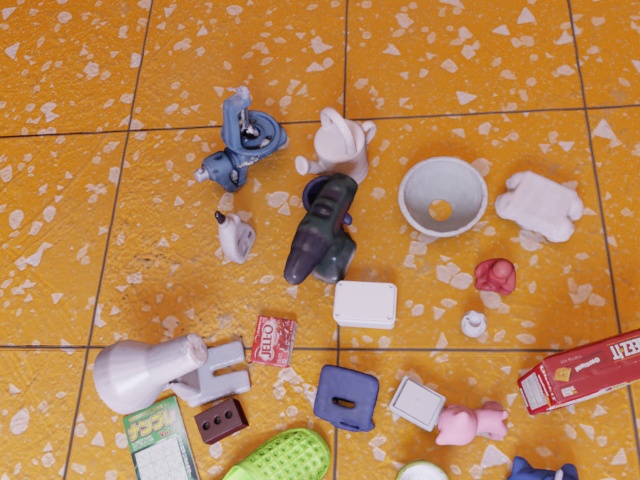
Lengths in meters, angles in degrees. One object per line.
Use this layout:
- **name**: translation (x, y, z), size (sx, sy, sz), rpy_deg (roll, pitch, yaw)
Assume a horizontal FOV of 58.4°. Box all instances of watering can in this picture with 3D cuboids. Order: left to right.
- **watering can**: translation (0.034, -0.181, 1.114), size (0.100, 0.194, 0.173), rpy_deg (31, 76, 19)

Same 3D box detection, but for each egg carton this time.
- **egg carton**: translation (0.412, -0.064, 1.078), size (0.150, 0.069, 0.107), rpy_deg (27, 75, 18)

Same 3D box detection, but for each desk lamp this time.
- **desk lamp**: translation (-0.248, 0.222, 0.987), size (0.203, 0.214, 0.118), rpy_deg (-17, 67, 2)

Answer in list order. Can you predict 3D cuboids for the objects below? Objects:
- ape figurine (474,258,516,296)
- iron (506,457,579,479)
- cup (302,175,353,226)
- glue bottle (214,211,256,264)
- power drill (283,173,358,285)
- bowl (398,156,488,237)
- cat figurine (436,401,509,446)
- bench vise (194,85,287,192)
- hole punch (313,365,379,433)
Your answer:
- **ape figurine**: translation (0.321, 0.061, 1.031), size (0.076, 0.092, 0.077), rpy_deg (-36, 68, -6)
- **iron**: translation (0.338, 0.460, 0.843), size (0.118, 0.141, 0.258), rpy_deg (4, 69, 10)
- **cup**: translation (0.025, -0.060, 1.122), size (0.092, 0.095, 0.117), rpy_deg (-42, 68, -8)
- **glue bottle**: translation (-0.169, -0.017, 1.092), size (0.037, 0.173, 0.078), rpy_deg (18, 72, 16)
- **power drill**: translation (0.010, 0.004, 1.037), size (0.075, 0.209, 0.230), rpy_deg (18, 72, 15)
- **bowl**: translation (0.235, -0.073, 1.106), size (0.167, 0.075, 0.167), rpy_deg (-3, 68, 8)
- **cat figurine**: translation (0.246, 0.297, 0.934), size (0.127, 0.118, 0.067), rpy_deg (-13, 67, 4)
- **bench vise**: translation (-0.161, -0.194, 1.135), size (0.121, 0.220, 0.207), rpy_deg (28, 75, 18)
- **hole punch**: translation (0.048, 0.275, 0.988), size (0.108, 0.091, 0.101), rpy_deg (12, 71, 13)
